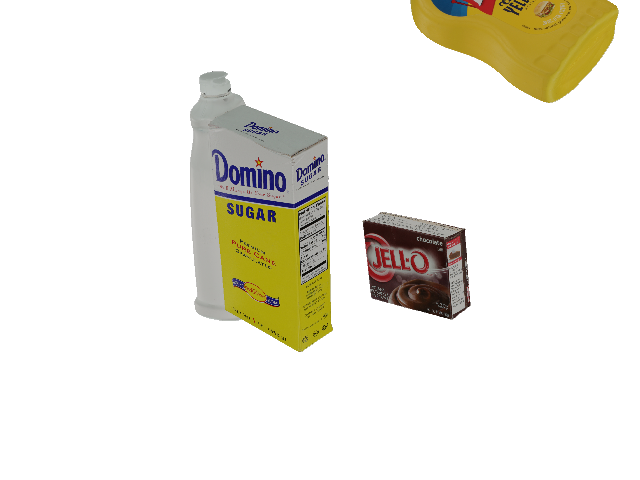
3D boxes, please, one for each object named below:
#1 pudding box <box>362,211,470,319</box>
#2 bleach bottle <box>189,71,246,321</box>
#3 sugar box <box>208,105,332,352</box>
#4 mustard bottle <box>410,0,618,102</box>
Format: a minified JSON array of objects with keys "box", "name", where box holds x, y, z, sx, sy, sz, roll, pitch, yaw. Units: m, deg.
[{"box":[0.099,0.024,1.103,0.114,0.090,0.039,12,29,41],"name":"pudding box"},{"box":[-0.100,-0.049,1.115,0.068,0.251,0.102,7,27,27],"name":"bleach bottle"},{"box":[-0.038,-0.008,0.830,0.093,0.176,0.048,24,43,37],"name":"sugar box"},{"box":[0.130,-0.187,0.847,0.192,0.096,0.058,34,-23,25],"name":"mustard bottle"}]
